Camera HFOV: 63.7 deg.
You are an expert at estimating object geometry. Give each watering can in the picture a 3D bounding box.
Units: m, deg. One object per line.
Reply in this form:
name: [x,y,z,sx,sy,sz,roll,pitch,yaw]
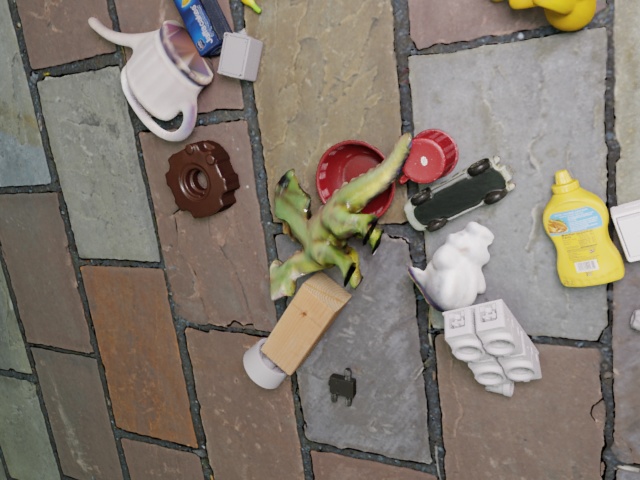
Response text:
watering can: [-0.359,-0.382,1.099,0.221,0.105,0.348,-32,90,30]

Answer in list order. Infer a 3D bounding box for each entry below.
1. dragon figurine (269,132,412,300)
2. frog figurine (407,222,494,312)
dragon figurine: [0.003,-0.048,0.963,0.245,0.123,0.404,30,111,24]
frog figurine: [0.253,0.052,0.919,0.158,0.125,0.136,-38,120,22]
